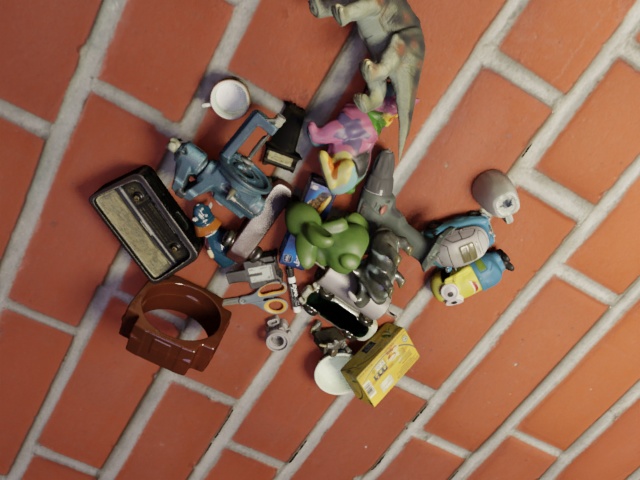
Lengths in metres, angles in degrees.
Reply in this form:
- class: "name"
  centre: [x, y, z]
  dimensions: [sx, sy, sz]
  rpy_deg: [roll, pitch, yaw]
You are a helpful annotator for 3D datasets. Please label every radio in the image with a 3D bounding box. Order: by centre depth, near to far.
- class: "radio"
  centre: [-0.356, -0.034, 1.129]
  dimensions: [0.131, 0.073, 0.229]
  rpy_deg: [-27, 113, 11]

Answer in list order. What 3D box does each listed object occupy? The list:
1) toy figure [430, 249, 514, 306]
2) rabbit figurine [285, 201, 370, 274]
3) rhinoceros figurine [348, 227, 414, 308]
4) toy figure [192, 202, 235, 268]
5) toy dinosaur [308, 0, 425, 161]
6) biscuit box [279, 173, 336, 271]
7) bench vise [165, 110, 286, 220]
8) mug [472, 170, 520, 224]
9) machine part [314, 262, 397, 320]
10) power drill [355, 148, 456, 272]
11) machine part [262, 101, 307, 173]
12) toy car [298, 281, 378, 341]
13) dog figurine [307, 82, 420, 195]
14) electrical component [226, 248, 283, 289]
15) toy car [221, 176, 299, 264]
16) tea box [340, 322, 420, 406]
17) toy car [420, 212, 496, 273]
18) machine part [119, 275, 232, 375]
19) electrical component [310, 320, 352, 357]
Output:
- class: "toy figure"
  centre: [0.334, 0.081, 1.193]
  dimensions: [0.180, 0.089, 0.082]
  rpy_deg: [-30, 100, 3]
- class: "rabbit figurine"
  centre: [-0.002, -0.003, 1.054]
  dimensions: [0.170, 0.159, 0.121]
  rpy_deg: [32, 118, -8]
- class: "rhinoceros figurine"
  centre: [0.115, 0.065, 1.087]
  dimensions: [0.112, 0.073, 0.190]
  rpy_deg: [30, 127, 20]
- class: "toy figure"
  centre: [-0.230, -0.011, 1.148]
  dimensions: [0.058, 0.064, 0.154]
  rpy_deg: [-17, 115, 24]
- class: "toy dinosaur"
  centre: [0.117, -0.359, 0.933]
  dimensions: [0.192, 0.131, 0.404]
  rpy_deg: [-32, 112, -12]
- class: "biscuit box"
  centre: [-0.027, -0.036, 1.141]
  dimensions: [0.063, 0.059, 0.202]
  rpy_deg: [19, 113, -10]
- class: "bench vise"
  centre: [-0.165, -0.159, 1.018]
  dimensions: [0.223, 0.129, 0.240]
  rpy_deg: [42, 110, -6]
- class: "mug"
  centre: [0.369, -0.079, 1.103]
  dimensions: [0.081, 0.107, 0.109]
  rpy_deg: [-20, 112, 10]
- class: "machine part"
  centre: [0.074, 0.105, 1.200]
  dimensions: [0.243, 0.079, 0.079]
  rpy_deg: [34, 110, -16]
- class: "power drill"
  centre: [0.166, -0.045, 1.094]
  dimensions: [0.207, 0.086, 0.231]
  rpy_deg: [30, 121, 13]
- class: "machine part"
  centre: [-0.066, -0.206, 1.077]
  dimensions: [0.084, 0.039, 0.138]
  rpy_deg: [18, 115, 0]
- class: "toy car"
  centre: [0.042, 0.165, 1.239]
  dimensions: [0.201, 0.056, 0.073]
  rpy_deg: [35, 116, -14]
- class: "dog figurine"
  centre: [0.091, -0.203, 1.034]
  dimensions: [0.219, 0.108, 0.191]
  rpy_deg: [-20, 90, 4]
- class: "electrical component"
  centre: [-0.145, 0.069, 1.194]
  dimensions: [0.119, 0.048, 0.074]
  rpy_deg: [-13, 114, 5]
- class: "toy car"
  centre: [-0.128, -0.041, 1.130]
  dimensions: [0.089, 0.053, 0.202]
  rpy_deg: [31, 99, -28]
- class: "tea box"
  centre: [0.140, 0.284, 1.242]
  dimensions: [0.169, 0.068, 0.098]
  rpy_deg: [-40, 114, -26]
- class: "toy car"
  centre: [0.300, 0.012, 1.147]
  dimensions: [0.162, 0.103, 0.109]
  rpy_deg: [-18, 115, 9]
- class: "machine part"
  centre: [-0.306, 0.179, 1.152]
  dimensions: [0.201, 0.201, 0.087]
  rpy_deg: [26, 120, -5]
- class: "electrical component"
  centre: [0.020, 0.229, 1.249]
  dimensions: [0.078, 0.102, 0.045]
  rpy_deg: [-11, 124, -21]
